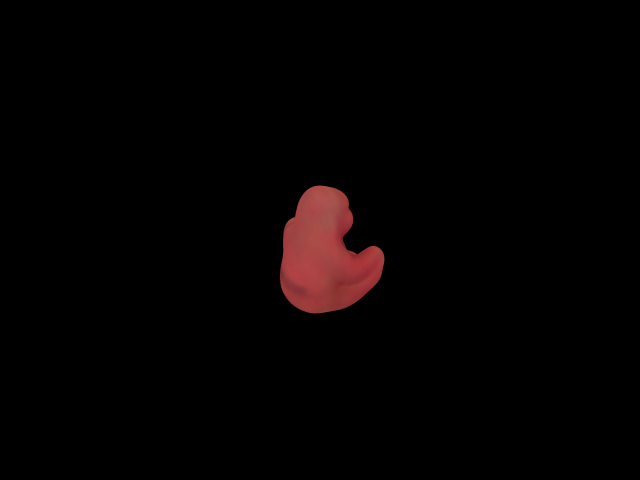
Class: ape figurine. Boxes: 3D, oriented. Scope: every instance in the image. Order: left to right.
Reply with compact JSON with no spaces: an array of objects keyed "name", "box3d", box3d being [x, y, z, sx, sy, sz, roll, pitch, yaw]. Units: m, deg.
[{"name":"ape figurine","box3d":[0.004,0.001,0.400,0.076,0.092,0.077,-32,54,-26]}]
